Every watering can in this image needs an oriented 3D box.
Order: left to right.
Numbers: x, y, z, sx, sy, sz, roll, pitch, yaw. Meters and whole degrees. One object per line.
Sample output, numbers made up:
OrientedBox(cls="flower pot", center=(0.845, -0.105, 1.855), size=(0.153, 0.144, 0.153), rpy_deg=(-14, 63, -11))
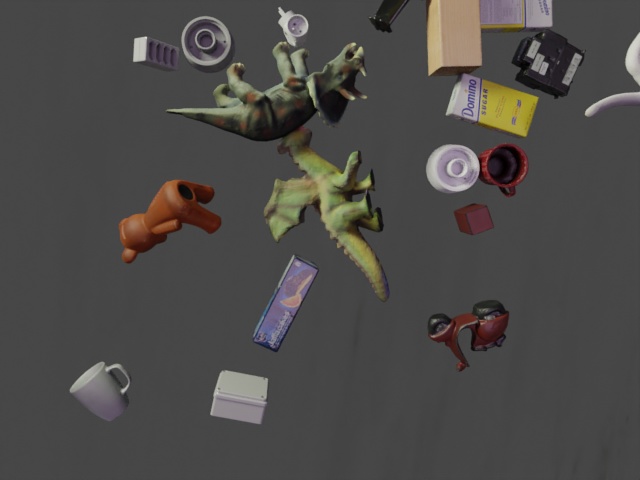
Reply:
OrientedBox(cls="watering can", center=(0.747, -0.343, 1.120), size=(0.224, 0.104, 0.348), rpy_deg=(41, 89, -6))

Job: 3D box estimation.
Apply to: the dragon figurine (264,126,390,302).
OrientedBox(cls="dragon figurine", center=(0.003, -0.055, 1.096), size=(0.242, 0.123, 0.410), rpy_deg=(-8, 92, 13))
